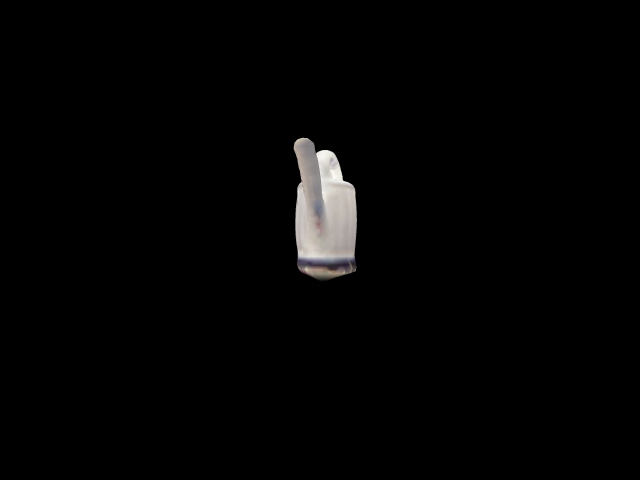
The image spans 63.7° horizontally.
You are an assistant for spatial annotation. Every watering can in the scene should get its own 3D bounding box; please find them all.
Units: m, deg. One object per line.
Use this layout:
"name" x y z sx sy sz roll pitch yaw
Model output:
"watering can" 0.003 -0.043 0.850 0.104 0.225 0.347 -1 -2 11
